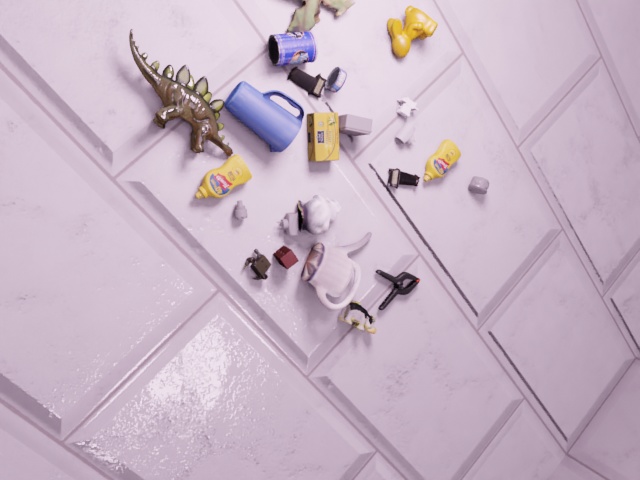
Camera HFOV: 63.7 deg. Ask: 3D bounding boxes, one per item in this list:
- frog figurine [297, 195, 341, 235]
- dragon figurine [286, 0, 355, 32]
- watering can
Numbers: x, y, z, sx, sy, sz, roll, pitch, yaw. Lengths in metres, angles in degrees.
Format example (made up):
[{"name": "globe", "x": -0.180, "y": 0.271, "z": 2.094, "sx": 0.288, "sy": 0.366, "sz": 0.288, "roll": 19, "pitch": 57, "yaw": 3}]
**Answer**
[{"name": "frog figurine", "x": 0.006, "y": -0.092, "z": 1.826, "sx": 0.160, "sy": 0.121, "sz": 0.138, "roll": -8, "pitch": 82, "yaw": -13}, {"name": "dragon figurine", "x": -0.071, "y": -0.807, "z": 1.704, "sx": 0.412, "sy": 0.123, "sz": 0.239, "roll": -13, "pitch": 111, "yaw": -23}, {"name": "watering can", "x": 0.061, "y": 0.081, "z": 1.884, "sx": 0.223, "sy": 0.103, "sz": 0.354, "roll": 30, "pitch": 64, "yaw": -17}]
